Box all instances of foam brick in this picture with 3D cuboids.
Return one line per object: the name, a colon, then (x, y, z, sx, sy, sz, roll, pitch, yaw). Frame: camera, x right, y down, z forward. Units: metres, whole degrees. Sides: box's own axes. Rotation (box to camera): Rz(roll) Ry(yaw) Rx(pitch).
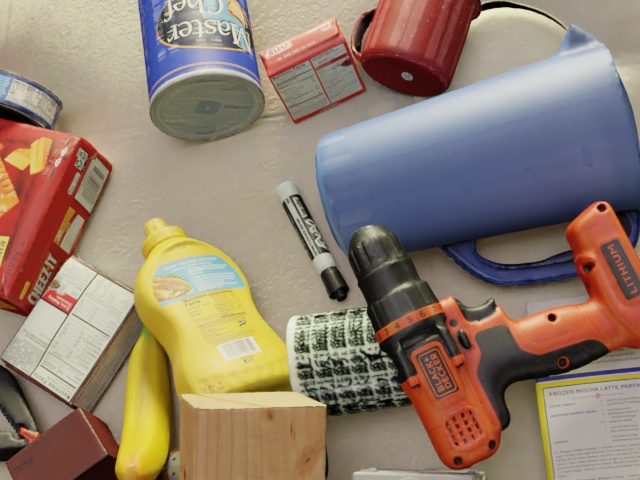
foam brick: (-0.204, 0.184, 0.867, 0.078, 0.051, 0.053, -36, 61, -2)

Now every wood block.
wood block: (-0.050, 0.213, 0.735, 0.090, 0.091, 0.206, 1, 88, -14)

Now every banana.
banana: (-0.140, 0.137, 0.839, 0.037, 0.069, 0.198, -14, 34, 2)

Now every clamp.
clamp: (-0.335, 0.140, 0.914, 0.210, 0.036, 0.164, 29, 58, 17)

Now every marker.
marker: (-0.006, 0.001, 0.907, 0.020, 0.020, 0.121, -29, 62, 2)

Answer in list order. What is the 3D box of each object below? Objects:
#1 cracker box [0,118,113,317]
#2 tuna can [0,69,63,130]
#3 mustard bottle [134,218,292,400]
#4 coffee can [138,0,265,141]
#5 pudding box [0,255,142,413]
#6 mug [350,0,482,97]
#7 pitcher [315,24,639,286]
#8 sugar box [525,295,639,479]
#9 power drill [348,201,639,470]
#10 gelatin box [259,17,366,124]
cracker box: (-0.323, -0.033, 0.987, 0.214, 0.072, 0.164, 14, 71, 22)
tuna can: (-0.290, -0.127, 1.011, 0.086, 0.086, 0.033, 10, 72, 20)
mustard bottle: (-0.099, 0.056, 0.876, 0.096, 0.058, 0.192, -13, 56, -32)
coffee can: (-0.110, -0.176, 0.969, 0.103, 0.102, 0.140, -15, 63, 9)
pudding box: (-0.208, 0.081, 0.921, 0.090, 0.039, 0.113, 27, 79, 26)
mug: (0.075, -0.178, 0.929, 0.117, 0.093, 0.081, 9, 73, 38)
pitcher: (0.128, -0.050, 0.839, 0.243, 0.145, 0.149, -15, 50, 14)
sugar box: (0.206, 0.127, 0.776, 0.093, 0.048, 0.176, -7, 61, 13)
power drill: (0.130, 0.044, 0.753, 0.187, 0.057, 0.184, -25, 78, -1)
gelatin box: (-0.006, -0.147, 0.933, 0.073, 0.089, 0.030, -25, 63, 5)
